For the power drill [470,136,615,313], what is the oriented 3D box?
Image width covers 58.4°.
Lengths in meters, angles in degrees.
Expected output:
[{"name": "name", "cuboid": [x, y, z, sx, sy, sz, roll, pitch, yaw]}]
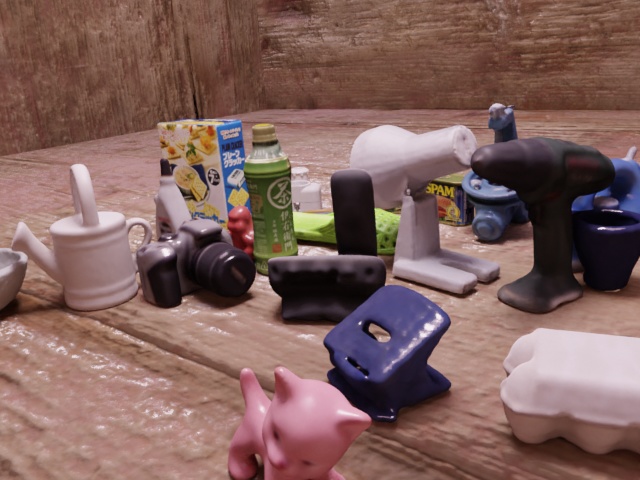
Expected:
[{"name": "power drill", "cuboid": [0.269, -0.025, 0.696, 0.230, 0.208, 0.075, -16, 22, -31]}]

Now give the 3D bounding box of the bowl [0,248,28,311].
[{"name": "bowl", "cuboid": [-0.486, 0.071, 0.785, 0.167, 0.075, 0.167, -4, 18, 1]}]

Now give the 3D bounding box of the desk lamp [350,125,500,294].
[{"name": "desk lamp", "cuboid": [0.147, -0.056, 0.809, 0.118, 0.214, 0.202, -20, 24, -39]}]

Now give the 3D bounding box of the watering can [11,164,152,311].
[{"name": "watering can", "cuboid": [-0.327, -0.007, 0.795, 0.100, 0.194, 0.173, 12, 24, 39]}]

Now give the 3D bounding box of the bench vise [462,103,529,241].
[{"name": "bench vise", "cuboid": [0.306, -0.127, 0.977, 0.121, 0.220, 0.208, 2, 19, 17]}]

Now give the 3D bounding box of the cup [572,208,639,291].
[{"name": "cup", "cuboid": [0.360, 0.012, 0.744, 0.092, 0.095, 0.117, -14, 21, -27]}]

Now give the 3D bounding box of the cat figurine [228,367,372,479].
[{"name": "cat figurine", "cuboid": [-0.021, 0.136, 0.418, 0.067, 0.118, 0.127, -18, 23, -35]}]

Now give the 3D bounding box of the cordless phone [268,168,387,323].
[{"name": "cordless phone", "cuboid": [0.006, 0.003, 0.708, 0.147, 0.185, 0.094, -2, 19, 7]}]

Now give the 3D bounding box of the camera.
[{"name": "camera", "cuboid": [-0.164, 0.030, 0.797, 0.143, 0.101, 0.136, -18, 23, -37]}]

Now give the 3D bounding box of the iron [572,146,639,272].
[{"name": "iron", "cuboid": [0.412, -0.051, 0.849, 0.259, 0.141, 0.118, -19, 23, -38]}]

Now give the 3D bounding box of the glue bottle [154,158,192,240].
[{"name": "glue bottle", "cuboid": [-0.241, -0.047, 0.932, 0.077, 0.173, 0.037, 10, 23, 37]}]

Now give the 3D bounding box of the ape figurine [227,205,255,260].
[{"name": "ape figurine", "cuboid": [-0.128, -0.010, 0.925, 0.076, 0.092, 0.077, -19, 23, -37]}]

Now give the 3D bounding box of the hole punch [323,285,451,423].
[{"name": "hole punch", "cuboid": [0.062, 0.102, 0.544, 0.101, 0.091, 0.108, -14, 21, -27]}]

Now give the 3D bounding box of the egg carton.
[{"name": "egg carton", "cuboid": [0.228, 0.125, 0.472, 0.150, 0.069, 0.107, 3, 19, 20]}]
